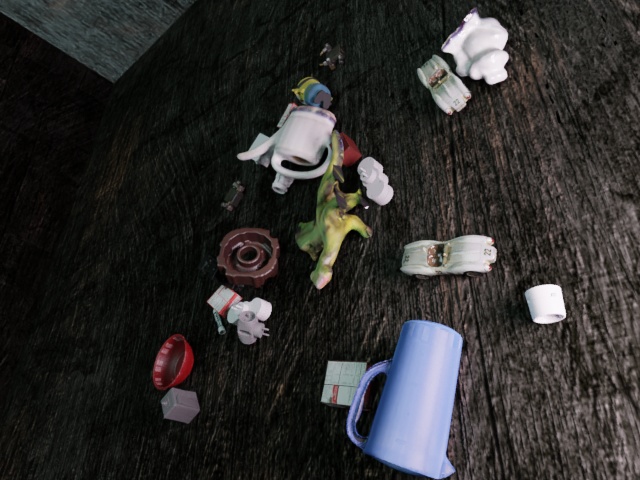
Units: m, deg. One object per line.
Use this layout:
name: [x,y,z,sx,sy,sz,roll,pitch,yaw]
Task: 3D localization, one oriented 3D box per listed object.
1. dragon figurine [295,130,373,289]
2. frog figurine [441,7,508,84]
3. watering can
dragon figurine: [0.004,-0.066,1.303,0.239,0.121,0.420,-39,43,36]
frog figurine: [0.373,-0.424,1.171,0.137,0.122,0.161,-42,76,8]
watering can: [-0.086,-0.296,1.525,0.349,0.102,0.226,17,79,32]
